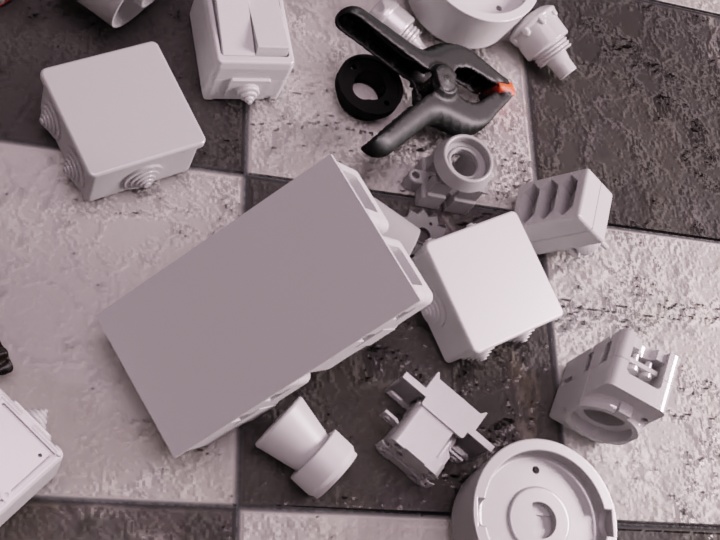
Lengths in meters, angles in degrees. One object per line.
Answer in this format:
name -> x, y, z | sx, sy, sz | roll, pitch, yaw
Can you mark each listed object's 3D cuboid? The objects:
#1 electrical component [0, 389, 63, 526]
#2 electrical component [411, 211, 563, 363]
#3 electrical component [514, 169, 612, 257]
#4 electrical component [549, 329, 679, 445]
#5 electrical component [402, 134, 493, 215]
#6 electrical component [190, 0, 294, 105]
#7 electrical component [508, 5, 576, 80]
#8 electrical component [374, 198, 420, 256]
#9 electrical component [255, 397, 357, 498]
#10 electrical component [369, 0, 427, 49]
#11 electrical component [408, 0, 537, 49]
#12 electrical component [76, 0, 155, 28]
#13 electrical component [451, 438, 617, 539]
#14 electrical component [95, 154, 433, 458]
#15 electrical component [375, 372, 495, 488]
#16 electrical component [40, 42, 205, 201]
electrical component -> -0.225, 0.118, 0.642 | 0.062, 0.061, 0.096 | 44, 60, 2
electrical component -> 0.090, 0.014, 0.809 | 0.100, 0.048, 0.099 | -20, 82, -29
electrical component -> 0.171, -0.036, 0.862 | 0.077, 0.066, 0.047 | 39, 56, -35
electrical component -> 0.185, 0.091, 0.792 | 0.050, 0.089, 0.055 | 29, 61, -7
electrical component -> 0.074, -0.075, 0.842 | 0.066, 0.055, 0.048 | 10, 64, -16
electrical component -> -0.089, -0.174, 0.821 | 0.062, 0.061, 0.096 | -3, 69, -22
electrical component -> 0.163, -0.195, 0.936 | 0.048, 0.048, 0.062 | -37, 91, -29
electrical component -> 0.000, 0.000, 0.759 | 0.064, 0.099, 0.099 | 42, 60, 7
electrical component -> -0.036, 0.119, 0.722 | 0.055, 0.045, 0.045 | 43, 60, 0
electrical component -> 0.034, -0.196, 0.893 | 0.061, 0.035, 0.035 | 41, 60, -3
electrical component -> 0.092, -0.240, 0.919 | 0.108, 0.060, 0.108 | 8, 65, -17
electrical component -> -0.173, -0.230, 0.796 | 0.064, 0.099, 0.099 | 42, 60, -6
electrical component -> 0.115, 0.177, 0.745 | 0.108, 0.060, 0.108 | 8, 65, -17
electrical component -> -0.059, 0.025, 0.693 | 0.186, 0.060, 0.105 | -33, 80, 12
electrical component -> 0.048, 0.114, 0.759 | 0.081, 0.042, 0.063 | 40, 64, 0
electrical component -> -0.171, -0.105, 0.767 | 0.100, 0.048, 0.099 | -22, 77, -27
